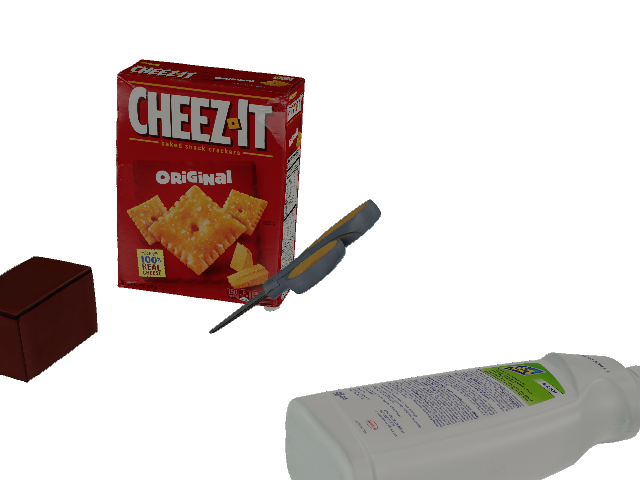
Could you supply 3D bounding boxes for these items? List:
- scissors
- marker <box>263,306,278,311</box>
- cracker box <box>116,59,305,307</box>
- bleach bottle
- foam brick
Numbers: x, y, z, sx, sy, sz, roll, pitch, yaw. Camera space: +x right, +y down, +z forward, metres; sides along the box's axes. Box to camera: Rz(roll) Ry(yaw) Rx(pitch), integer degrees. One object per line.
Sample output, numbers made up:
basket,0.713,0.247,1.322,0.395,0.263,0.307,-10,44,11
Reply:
scissors,-0.033,0.038,0.803,0.202,0.016,0.096,-39,8,27
marker,-0.066,0.024,1.199,0.020,0.121,0.020,-9,28,5
cracker box,-0.106,-0.051,1.006,0.164,0.214,0.072,8,22,9
bleach bottle,0.110,0.116,0.658,0.250,0.068,0.103,-8,23,-22
foam brick,-0.199,0.052,0.735,0.053,0.051,0.078,11,28,27
